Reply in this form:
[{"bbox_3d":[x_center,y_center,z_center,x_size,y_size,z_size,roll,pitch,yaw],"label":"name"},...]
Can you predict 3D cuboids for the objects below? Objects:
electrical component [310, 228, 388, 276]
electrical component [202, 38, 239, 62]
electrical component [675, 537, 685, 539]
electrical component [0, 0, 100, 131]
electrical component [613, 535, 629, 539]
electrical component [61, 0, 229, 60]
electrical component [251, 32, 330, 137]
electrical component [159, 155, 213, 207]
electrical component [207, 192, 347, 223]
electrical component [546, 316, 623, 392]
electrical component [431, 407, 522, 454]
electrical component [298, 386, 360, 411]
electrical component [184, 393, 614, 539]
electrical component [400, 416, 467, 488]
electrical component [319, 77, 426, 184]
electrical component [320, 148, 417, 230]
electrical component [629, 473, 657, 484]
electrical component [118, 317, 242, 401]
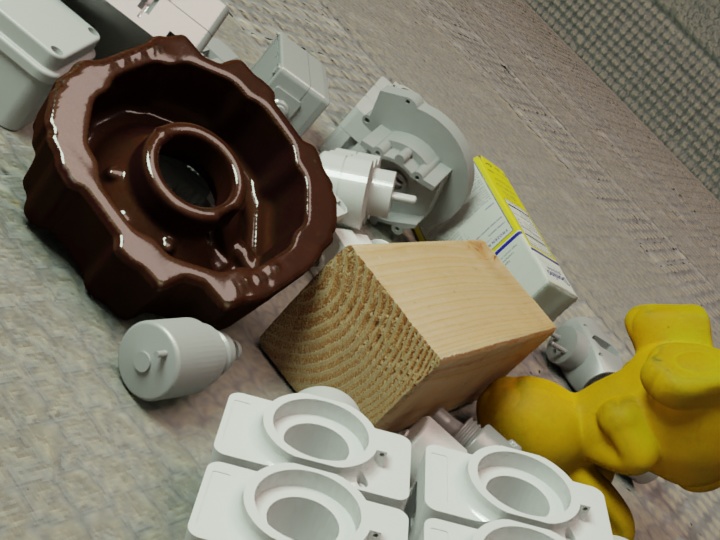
[{"bbox_3d":[0.000,0.000,0.780,0.055,0.048,0.066,6,42,-45],"label":"electrical component"},{"bbox_3d":[-0.125,-0.148,0.824,0.089,0.050,0.055,43,23,-1],"label":"electrical component"},{"bbox_3d":[0.224,0.229,0.740,0.080,0.051,0.080,36,24,-18],"label":"electrical component"},{"bbox_3d":[-0.224,-0.148,0.649,0.113,0.057,0.078,40,23,-9],"label":"electrical component"},{"bbox_3d":[0.175,0.220,0.685,0.079,0.044,0.077,40,23,-8],"label":"electrical component"},{"bbox_3d":[-0.189,-0.197,0.714,0.186,0.105,0.060,36,66,-17],"label":"electrical component"},{"bbox_3d":[-0.062,-0.145,0.909,0.061,0.061,0.096,33,24,-23],"label":"electrical component"},{"bbox_3d":[-0.127,-0.058,0.671,0.081,0.043,0.043,36,24,-18],"label":"electrical component"},{"bbox_3d":[-0.075,-0.054,0.732,0.113,0.057,0.078,46,23,6],"label":"electrical component"},{"bbox_3d":[0.197,0.076,0.977,0.079,0.043,0.077,30,26,-30],"label":"electrical component"},{"bbox_3d":[0.070,0.116,0.694,0.062,0.048,0.048,42,22,13],"label":"electrical component"},{"bbox_3d":[-0.023,0.095,0.568,0.044,0.044,0.065,39,19,-11],"label":"electrical component"},{"bbox_3d":[0.019,0.123,0.480,0.186,0.060,0.105,15,26,-3],"label":"electrical component"},{"bbox_3d":[0.051,0.124,0.652,0.078,0.040,0.040,43,22,-3],"label":"electrical component"},{"bbox_3d":[0.029,-0.126,1.028,0.089,0.061,0.150,41,22,-6],"label":"electrical component"},{"bbox_3d":[0.007,-0.060,0.825,0.074,0.052,0.138,11,9,3],"label":"electrical component"},{"bbox_3d":[0.217,0.131,0.912,0.077,0.044,0.079,37,23,-16],"label":"electrical component"},{"bbox_3d":[-0.089,0.044,0.557,0.040,0.040,0.078,52,24,19],"label":"electrical component"}]
